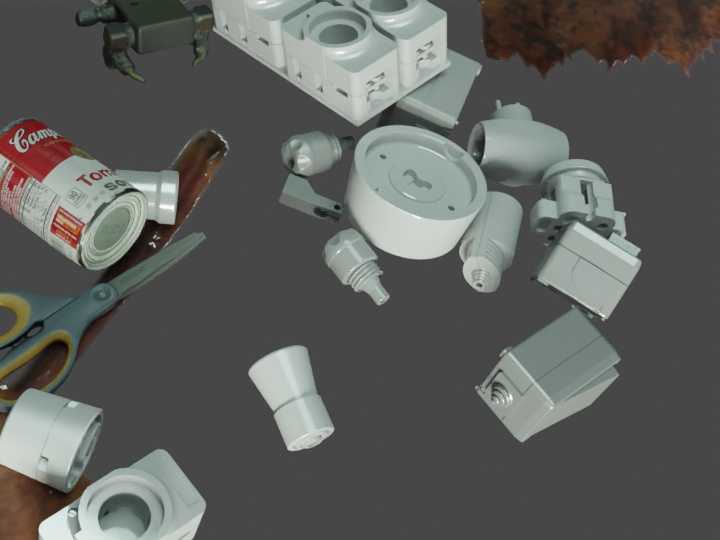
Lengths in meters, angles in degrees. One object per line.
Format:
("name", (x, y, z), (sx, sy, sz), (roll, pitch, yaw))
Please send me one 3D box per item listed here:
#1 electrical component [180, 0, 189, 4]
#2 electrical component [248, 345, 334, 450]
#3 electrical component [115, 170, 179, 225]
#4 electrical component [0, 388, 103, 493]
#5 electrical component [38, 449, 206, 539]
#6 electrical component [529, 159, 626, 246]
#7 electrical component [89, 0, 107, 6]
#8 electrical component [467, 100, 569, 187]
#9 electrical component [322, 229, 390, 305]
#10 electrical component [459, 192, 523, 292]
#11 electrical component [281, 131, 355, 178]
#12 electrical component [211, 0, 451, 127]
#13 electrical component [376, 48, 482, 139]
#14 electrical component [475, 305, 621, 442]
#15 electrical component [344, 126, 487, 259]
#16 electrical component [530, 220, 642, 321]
("electrical component", (-0.162, -0.280, 0.947), (0.077, 0.043, 0.079), (50, 20, -11))
("electrical component", (-0.045, 0.090, 0.739), (0.044, 0.044, 0.065), (-15, 67, -26))
("electrical component", (-0.160, -0.056, 0.803), (0.046, 0.040, 0.040), (5, 55, -9))
("electrical component", (-0.194, 0.105, 0.672), (0.047, 0.055, 0.055), (20, 53, 1))
("electrical component", (-0.144, 0.156, 0.651), (0.089, 0.055, 0.050), (-31, 71, -32))
("electrical component", (0.181, -0.055, 0.902), (0.078, 0.058, 0.057), (9, 57, -12))
("electrical component", (-0.233, -0.263, 0.919), (0.064, 0.042, 0.081), (33, 54, 3))
("electrical component", (0.134, -0.116, 0.936), (0.077, 0.044, 0.079), (5, 56, -15))
("electrical component", (0.000, 0.000, 0.819), (0.035, 0.035, 0.061), (-28, 71, -31))
("electrical component", (0.103, -0.019, 0.860), (0.043, 0.043, 0.081), (21, 53, -4))
("electrical component", (-0.032, -0.097, 0.875), (0.061, 0.035, 0.035), (-20, 65, -31))
("electrical component", (-0.028, -0.209, 0.894), (0.105, 0.060, 0.186), (-37, 56, -25))
("electrical component", (0.059, -0.149, 0.923), (0.061, 0.061, 0.096), (25, 53, -1))
("electrical component", (0.136, 0.082, 0.790), (0.096, 0.061, 0.061), (-29, 69, -32))
("electrical component", (0.039, -0.056, 0.851), (0.108, 0.060, 0.108), (12, 44, -12))
("electrical component", (0.177, -0.003, 0.845), (0.062, 0.096, 0.061), (32, 92, 5))
